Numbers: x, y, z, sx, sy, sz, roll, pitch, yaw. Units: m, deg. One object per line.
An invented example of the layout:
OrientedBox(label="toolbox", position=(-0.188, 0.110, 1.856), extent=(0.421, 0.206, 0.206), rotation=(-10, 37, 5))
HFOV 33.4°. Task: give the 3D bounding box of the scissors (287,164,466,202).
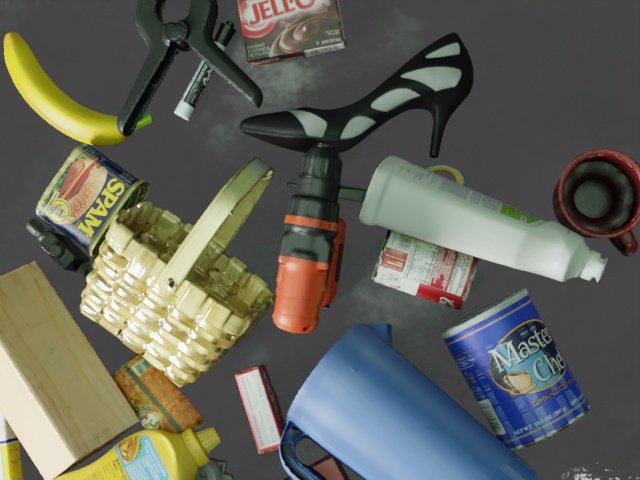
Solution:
OrientedBox(label="scissors", position=(0.073, -0.062, 1.181), extent=(0.202, 0.016, 0.096), rotation=(25, 86, 5))

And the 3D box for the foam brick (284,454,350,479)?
OrientedBox(label="foam brick", position=(-0.006, 0.269, 1.144), extent=(0.078, 0.053, 0.051), rotation=(-29, 85, 0))

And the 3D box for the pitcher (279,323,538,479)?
OrientedBox(label="pitcher", position=(0.087, 0.213, 1.080), extent=(0.243, 0.144, 0.149), rotation=(37, 115, 16))

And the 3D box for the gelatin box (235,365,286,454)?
OrientedBox(label="gelatin box", position=(-0.061, 0.180, 1.143), extent=(0.030, 0.073, 0.089), rotation=(-19, 85, 1))

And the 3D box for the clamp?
OrientedBox(label="clamp", position=(-0.145, -0.221, 1.181), extent=(0.164, 0.036, 0.210), rotation=(-4, 76, 9))

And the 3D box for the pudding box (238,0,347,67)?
OrientedBox(label="pudding box", position=(-0.033, -0.248, 1.190), extent=(0.113, 0.039, 0.090), rotation=(-10, 85, 3))

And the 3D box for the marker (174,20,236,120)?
OrientedBox(label="marker", position=(-0.128, -0.192, 1.202), extent=(0.020, 0.020, 0.121), rotation=(27, 88, 5))

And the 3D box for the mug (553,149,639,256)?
OrientedBox(label="mug", position=(0.300, -0.035, 1.132), extent=(0.093, 0.081, 0.117), rotation=(-33, 85, 0))

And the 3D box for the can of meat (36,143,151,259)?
OrientedBox(label="can of meat", position=(-0.252, -0.045, 1.181), extent=(0.084, 0.057, 0.102), rotation=(35, 88, 8))

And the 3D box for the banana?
OrientedBox(label="banana", position=(-0.288, -0.159, 1.204), extent=(0.198, 0.037, 0.069), rotation=(32, 64, 3))

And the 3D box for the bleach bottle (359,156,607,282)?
OrientedBox(label="bleach bottle", position=(0.173, -0.012, 1.106), extent=(0.251, 0.102, 0.068), rotation=(21, 110, 8))

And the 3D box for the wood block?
OrientedBox(label="wood block", position=(-0.296, 0.140, 1.138), extent=(0.090, 0.091, 0.206), rotation=(-29, 82, -41))

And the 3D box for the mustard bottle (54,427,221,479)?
OrientedBox(label="mustard bottle", position=(-0.188, 0.249, 1.090), extent=(0.191, 0.058, 0.096), rotation=(-31, 51, -9))

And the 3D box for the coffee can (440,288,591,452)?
OrientedBox(label="coffee can", position=(0.203, 0.135, 1.115), extent=(0.103, 0.103, 0.140), rotation=(-28, 85, 1))

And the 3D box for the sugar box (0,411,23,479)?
OrientedBox(label="sugar box", position=(-0.377, 0.251, 1.173), extent=(0.093, 0.048, 0.176), rotation=(-7, 82, 3))

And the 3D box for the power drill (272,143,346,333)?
OrientedBox(label="power drill", position=(-0.007, 0.001, 1.096), extent=(0.057, 0.187, 0.184), rotation=(11, 88, 5))

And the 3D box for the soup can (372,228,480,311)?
OrientedBox(label="soup can", position=(0.114, 0.028, 1.146), extent=(0.102, 0.068, 0.068), rotation=(18, 87, 5))
